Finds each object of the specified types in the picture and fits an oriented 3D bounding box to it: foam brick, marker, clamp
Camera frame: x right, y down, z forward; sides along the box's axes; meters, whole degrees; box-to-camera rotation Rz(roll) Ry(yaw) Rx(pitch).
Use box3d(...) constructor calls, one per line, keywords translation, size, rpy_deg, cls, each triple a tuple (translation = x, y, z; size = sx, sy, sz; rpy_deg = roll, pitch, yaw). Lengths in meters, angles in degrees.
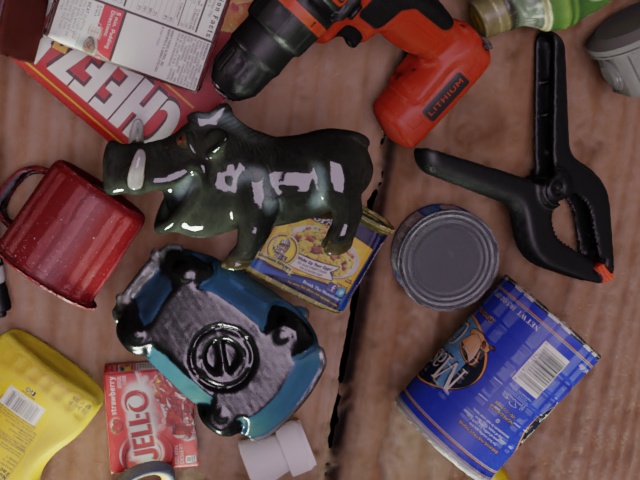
box3d(translation=(-0.219, -0.149, 0.701), size=(0.053, 0.078, 0.051), rpy_deg=(13, 95, 4), cls="foam brick")
box3d(translation=(-0.258, 0.002, 0.829), size=(0.020, 0.020, 0.121), rpy_deg=(-8, 104, -8), cls="marker")
box3d(translation=(0.186, -0.053, 0.871), size=(0.164, 0.036, 0.210), rpy_deg=(-49, 114, -14), cls="clamp")

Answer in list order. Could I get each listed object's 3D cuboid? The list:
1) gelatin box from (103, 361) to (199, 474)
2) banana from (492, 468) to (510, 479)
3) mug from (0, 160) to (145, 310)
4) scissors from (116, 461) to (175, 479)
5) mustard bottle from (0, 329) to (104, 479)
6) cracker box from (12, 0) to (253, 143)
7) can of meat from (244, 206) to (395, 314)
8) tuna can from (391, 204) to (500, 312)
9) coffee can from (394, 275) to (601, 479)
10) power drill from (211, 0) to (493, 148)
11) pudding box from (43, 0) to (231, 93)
box3d(translation=(-0.138, 0.144, 0.875), size=(0.073, 0.030, 0.089), rpy_deg=(-3, 103, -9), cls="gelatin box")
box3d(translation=(0.118, 0.273, 0.946), size=(0.069, 0.037, 0.198), rpy_deg=(29, 96, 2), cls="banana")
box3d(translation=(-0.195, -0.013, 0.807), size=(0.117, 0.093, 0.081), rpy_deg=(35, 91, 20), cls="mug")
box3d(translation=(-0.191, 0.235, 0.880), size=(0.201, 0.016, 0.096), rpy_deg=(-17, 132, -5), cls="scissors")
box3d(translation=(-0.262, 0.172, 0.846), size=(0.096, 0.058, 0.192), rpy_deg=(36, 95, -3), cls="mustard bottle")
box3d(translation=(-0.115, -0.179, 0.782), size=(0.164, 0.072, 0.214), rpy_deg=(41, 95, -15), cls="cracker box")
box3d(translation=(-0.005, 0.001, 0.850), size=(0.102, 0.057, 0.084), rpy_deg=(27, 99, -13), cls="can of meat")
box3d(translation=(0.102, 0.014, 0.882), size=(0.086, 0.034, 0.086), rpy_deg=(-2, 103, -9), cls="tuna can")
box3d(translation=(0.145, 0.114, 0.877), size=(0.102, 0.103, 0.140), rpy_deg=(40, 94, -15), cls="coffee can")
box3d(translation=(0.030, -0.142, 0.777), size=(0.184, 0.057, 0.187), rpy_deg=(-47, 139, 8), cls="power drill")
box3d(translation=(-0.122, -0.161, 0.729), size=(0.113, 0.039, 0.090), rpy_deg=(18, 101, -15), cls="pudding box")
